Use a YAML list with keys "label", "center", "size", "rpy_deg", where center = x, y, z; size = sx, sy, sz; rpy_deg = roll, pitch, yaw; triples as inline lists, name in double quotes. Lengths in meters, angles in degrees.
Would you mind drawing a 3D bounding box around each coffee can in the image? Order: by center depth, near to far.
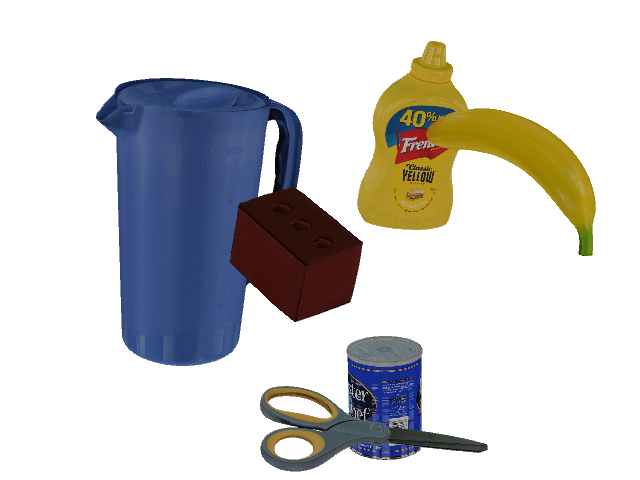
- label: "coffee can"
  center: [0.088, 0.213, 1.456]
  size: [0.103, 0.140, 0.103]
  rpy_deg: [-2, 14, 0]

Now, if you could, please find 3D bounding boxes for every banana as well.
- label: "banana"
  center: [0.159, -0.067, 0.874]
  size: [0.037, 0.070, 0.198]
  rpy_deg: [5, 29, -43]

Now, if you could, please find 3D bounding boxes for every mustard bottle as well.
- label: "mustard bottle"
  center: [0.099, -0.106, 1.073]
  size: [0.096, 0.192, 0.058]
  rpy_deg: [3, 27, -12]

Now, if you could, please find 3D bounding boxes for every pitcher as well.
- label: "pitcher"
  center: [-0.109, -0.018, 0.950]
  size: [0.149, 0.243, 0.144]
  rpy_deg: [10, 20, 12]

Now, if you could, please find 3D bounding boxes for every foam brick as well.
- label: "foam brick"
  center: [-0.018, 0.009, 0.735]
  size: [0.052, 0.051, 0.078]
  rpy_deg: [-19, 46, -38]

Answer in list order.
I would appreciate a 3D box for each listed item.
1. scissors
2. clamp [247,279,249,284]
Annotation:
- label: "scissors"
  center: [0.036, 0.178, 0.920]
  size: [0.202, 0.016, 0.096]
  rpy_deg: [17, 42, 13]
- label: "clamp"
  center: [-0.078, -0.007, 1.190]
  size: [0.120, 0.039, 0.171]
  rpy_deg: [-9, 41, 3]
